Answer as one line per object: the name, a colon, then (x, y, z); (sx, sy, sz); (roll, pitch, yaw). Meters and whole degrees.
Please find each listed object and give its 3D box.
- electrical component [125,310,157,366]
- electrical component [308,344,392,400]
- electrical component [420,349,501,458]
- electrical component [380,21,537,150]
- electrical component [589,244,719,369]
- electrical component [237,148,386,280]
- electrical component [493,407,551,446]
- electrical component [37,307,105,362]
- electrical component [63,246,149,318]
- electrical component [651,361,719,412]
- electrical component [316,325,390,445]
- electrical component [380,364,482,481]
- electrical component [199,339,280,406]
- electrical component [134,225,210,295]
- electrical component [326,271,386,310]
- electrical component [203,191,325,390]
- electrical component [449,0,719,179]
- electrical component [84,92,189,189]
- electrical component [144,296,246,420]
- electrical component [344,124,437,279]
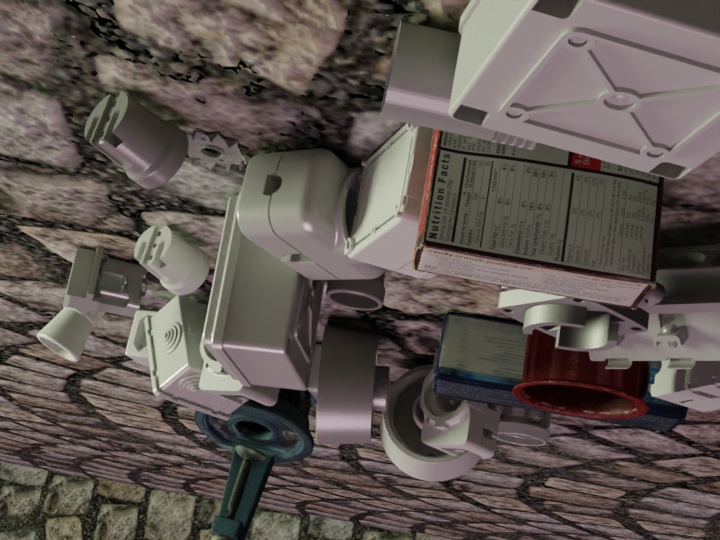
electrical component: (-0.182, 0.076, 1.067); (0.066, 0.047, 0.076); (4, 160, 19)
electrical component: (-0.006, 0.108, 1.064); (0.077, 0.047, 0.065); (7, 161, 11)
electrical component: (0.092, 0.117, 0.968); (0.050, 0.089, 0.056); (-5, 156, 39)
electrical component: (0.053, -0.081, 0.478); (0.081, 0.043, 0.043); (12, 162, -2)
electrical component: (0.195, 0.022, 0.649); (0.121, 0.063, 0.079); (-4, -163, 37)
electrical component: (-0.021, -0.032, 0.647); (0.059, 0.053, 0.095); (-1, 158, 32)
electrical component: (0.157, 0.136, 1.037); (0.058, 0.057, 0.078); (3, 160, 24)
electrical component: (-0.262, 0.046, 0.996); (0.044, 0.065, 0.044); (26, 157, 12)
electrical component: (-0.214, 0.013, 0.910); (0.064, 0.042, 0.081); (14, 162, -15)
electrical component: (0.267, 0.072, 0.795); (0.056, 0.050, 0.089); (18, 160, -18)
electrical component: (-0.005, 0.105, 0.966); (0.060, 0.108, 0.108); (4, 161, 2)
electrical component: (0.072, 0.143, 1.034); (0.108, 0.108, 0.060); (8, 155, 8)
electrical component: (-0.099, 0.065, 0.921); (0.050, 0.089, 0.056); (-3, 157, 35)
electrical component: (-0.142, -0.008, 0.811); (0.040, 0.040, 0.046); (-1, 152, 31)
electrical component: (0.000, 0.000, 0.742); (0.040, 0.046, 0.040); (10, 162, 3)
electrical component: (-0.060, 0.017, 0.729); (0.056, 0.108, 0.108); (6, 161, 7)
electrical component: (0.102, -0.088, 0.408); (0.109, 0.056, 0.108); (14, 161, -9)
electrical component: (-0.127, -0.074, 0.609); (0.040, 0.040, 0.046); (-5, 150, 39)
electrical component: (-0.143, 0.078, 0.976); (0.048, 0.099, 0.100); (-39, 136, 25)
electrical component: (0.035, -0.035, 0.593); (0.061, 0.061, 0.096); (16, 161, -17)
